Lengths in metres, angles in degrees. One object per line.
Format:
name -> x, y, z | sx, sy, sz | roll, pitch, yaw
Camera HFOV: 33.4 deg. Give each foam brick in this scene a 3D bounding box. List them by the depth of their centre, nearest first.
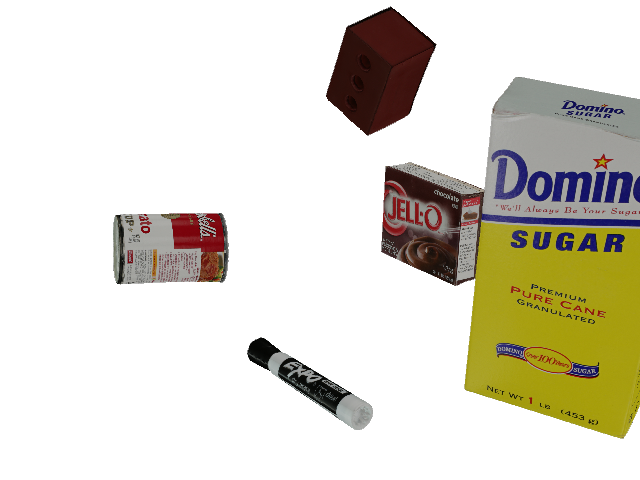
foam brick -> 0.046, -0.132, 0.833 | 0.051, 0.053, 0.078 | -32, -25, -33

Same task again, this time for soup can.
soup can -> -0.145, 0.008, 1.022 | 0.102, 0.068, 0.069 | -1, 0, -16

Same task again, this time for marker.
marker -> -0.011, 0.094, 0.718 | 0.020, 0.020, 0.121 | 0, 17, -40

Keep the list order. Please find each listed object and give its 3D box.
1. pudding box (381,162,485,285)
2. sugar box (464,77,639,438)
pudding box -> 0.107, -0.018, 1.019 | 0.039, 0.090, 0.114 | -14, 25, -36
sugar box -> 0.128, 0.012, 0.545 | 0.093, 0.176, 0.048 | 14, 37, 22
